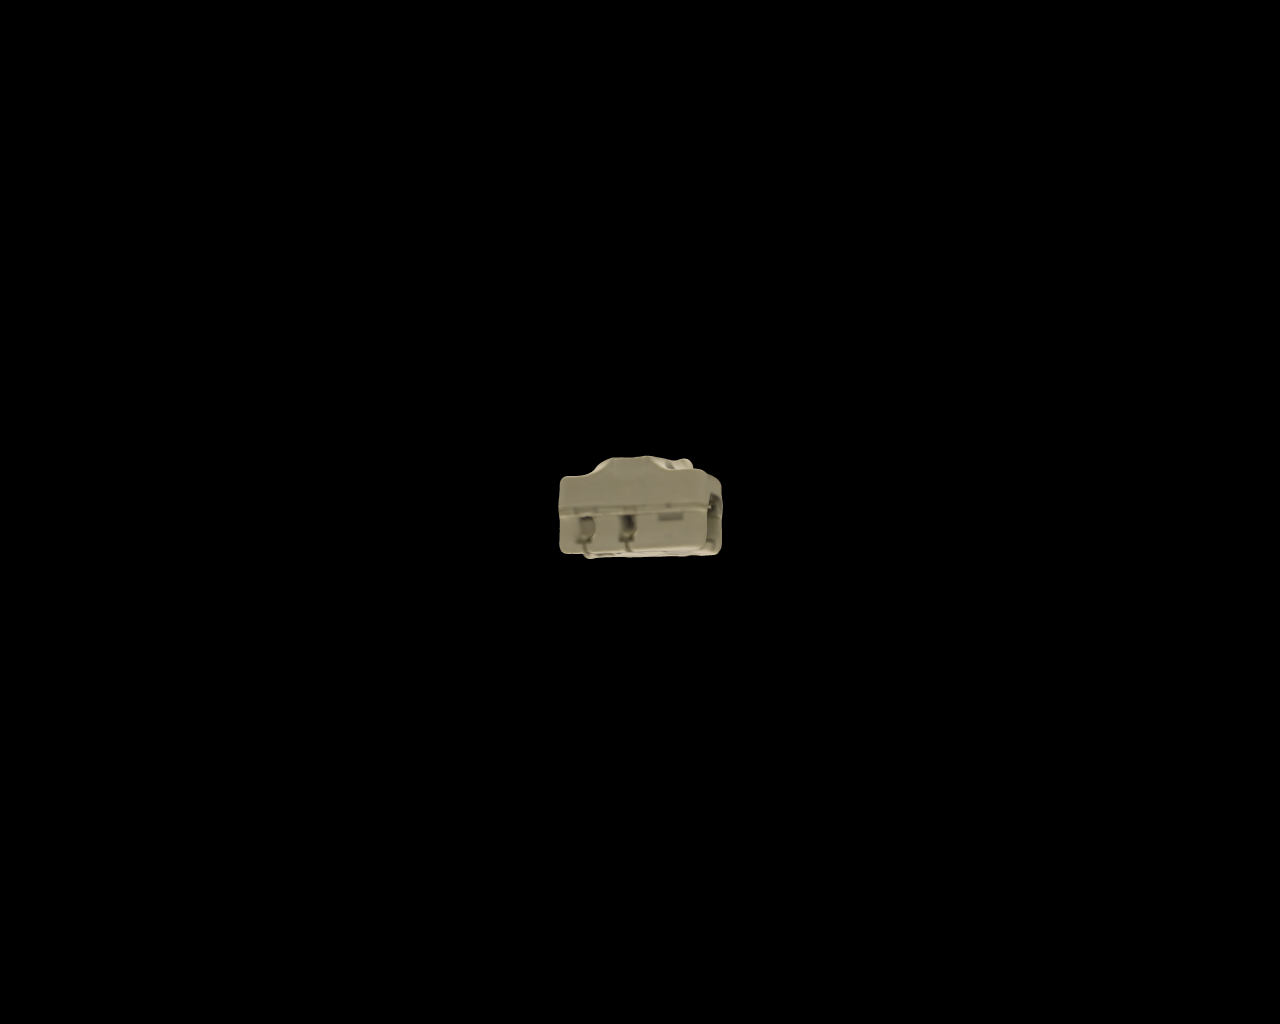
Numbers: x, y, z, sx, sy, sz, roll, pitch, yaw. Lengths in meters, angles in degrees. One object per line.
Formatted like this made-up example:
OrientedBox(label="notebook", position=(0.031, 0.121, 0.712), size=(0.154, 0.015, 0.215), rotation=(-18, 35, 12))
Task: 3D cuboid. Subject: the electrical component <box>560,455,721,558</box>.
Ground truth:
OrientedBox(label="electrical component", position=(0.001, -0.003, 0.650), size=(0.089, 0.055, 0.050), rotation=(-2, -7, 18))
